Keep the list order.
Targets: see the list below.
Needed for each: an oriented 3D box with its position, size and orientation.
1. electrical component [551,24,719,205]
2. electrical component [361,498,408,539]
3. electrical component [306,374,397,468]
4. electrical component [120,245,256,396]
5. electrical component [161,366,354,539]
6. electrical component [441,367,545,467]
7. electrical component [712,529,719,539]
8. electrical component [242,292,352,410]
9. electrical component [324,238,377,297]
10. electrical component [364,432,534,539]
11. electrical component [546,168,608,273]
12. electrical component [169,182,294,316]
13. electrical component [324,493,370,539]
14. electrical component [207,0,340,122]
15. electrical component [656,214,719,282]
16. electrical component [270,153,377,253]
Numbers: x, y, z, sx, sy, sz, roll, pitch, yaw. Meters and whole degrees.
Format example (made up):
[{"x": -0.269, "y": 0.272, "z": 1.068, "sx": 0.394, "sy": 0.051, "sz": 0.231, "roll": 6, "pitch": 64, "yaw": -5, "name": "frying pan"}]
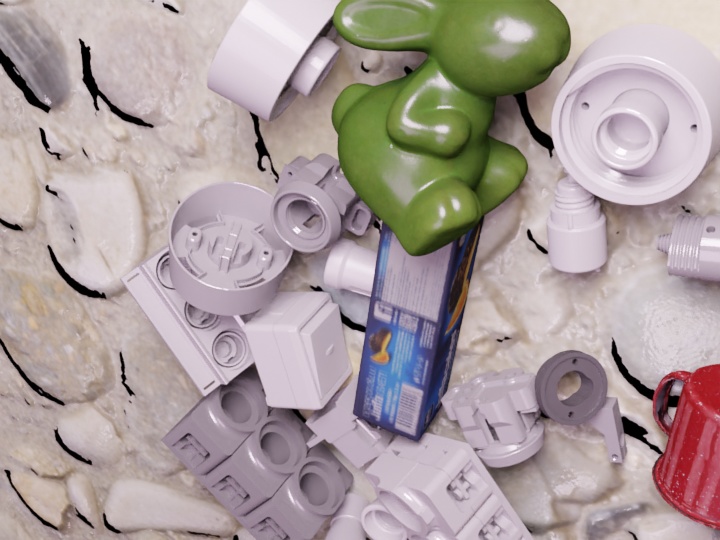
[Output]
[{"x": 0.172, "y": -0.092, "z": 0.671, "sx": 0.108, "sy": 0.060, "sz": 0.108, "roll": 14, "pitch": 124, "yaw": 22, "name": "electrical component"}, {"x": 0.032, "y": 0.206, "z": 0.939, "sx": 0.045, "sy": 0.055, "sz": 0.045, "roll": 14, "pitch": 124, "yaw": 22, "name": "electrical component"}, {"x": -0.004, "y": 0.132, "z": 0.923, "sx": 0.063, "sy": 0.042, "sz": 0.081, "roll": 47, "pitch": 131, "yaw": -6, "name": "electrical component"}, {"x": -0.141, "y": 0.035, "z": 0.924, "sx": 0.121, "sy": 0.079, "sz": 0.063, "roll": 57, "pitch": 158, "yaw": -11, "name": "electrical component"}, {"x": -0.087, "y": 0.168, "z": 0.961, "sx": 0.150, "sy": 0.089, "sz": 0.062, "roll": 47, "pitch": 130, "yaw": -3, "name": "electrical component"}, {"x": 0.110, "y": 0.116, "z": 0.838, "sx": 0.078, "sy": 0.058, "sz": 0.057, "roll": -14, "pitch": 107, "yaw": 36, "name": "electrical component"}, {"x": 0.289, "y": 0.217, "z": 0.805, "sx": 0.045, "sy": 0.045, "sz": 0.055, "roll": 1, "pitch": 119, "yaw": 29, "name": "electrical component"}, {"x": -0.046, "y": 0.072, "z": 0.897, "sx": 0.061, "sy": 0.061, "sz": 0.096, "roll": -1, "pitch": 118, "yaw": 30, "name": "electrical component"}, {"x": 0.000, "y": 0.000, "z": 0.842, "sx": 0.046, "sy": 0.040, "sz": 0.040, "roll": 18, "pitch": 126, "yaw": 12, "name": "electrical component"}, {"x": 0.079, "y": 0.209, "z": 0.876, "sx": 0.089, "sy": 0.062, "sz": 0.150, "roll": 3, "pitch": 132, "yaw": 58, "name": "electrical component"}, {"x": 0.147, "y": -0.035, "z": 0.735, "sx": 0.040, "sy": 0.040, "sz": 0.078, "roll": 6, "pitch": 120, "yaw": 27, "name": "electrical component"}, {"x": -0.104, "y": -0.015, "z": 0.857, "sx": 0.099, "sy": 0.099, "sz": 0.064, "roll": 29, "pitch": 134, "yaw": 12, "name": "electrical component"}, {"x": -0.011, "y": 0.236, "z": 0.975, "sx": 0.044, "sy": 0.065, "sz": 0.044, "roll": 6, "pitch": 131, "yaw": 7, "name": "electrical component"}, {"x": -0.049, "y": -0.152, "z": 0.736, "sx": 0.060, "sy": 0.108, "sz": 0.108, "roll": 35, "pitch": 130, "yaw": -1, "name": "electrical component"}, {"x": 0.234, "y": -0.014, "z": 0.696, "sx": 0.081, "sy": 0.043, "sz": 0.043, "roll": 7, "pitch": 121, "yaw": 26, "name": "electrical component"}, {"x": -0.032, "y": -0.049, "z": 0.818, "sx": 0.078, "sy": 0.057, "sz": 0.058, "roll": 32, "pitch": 129, "yaw": 10, "name": "electrical component"}]
